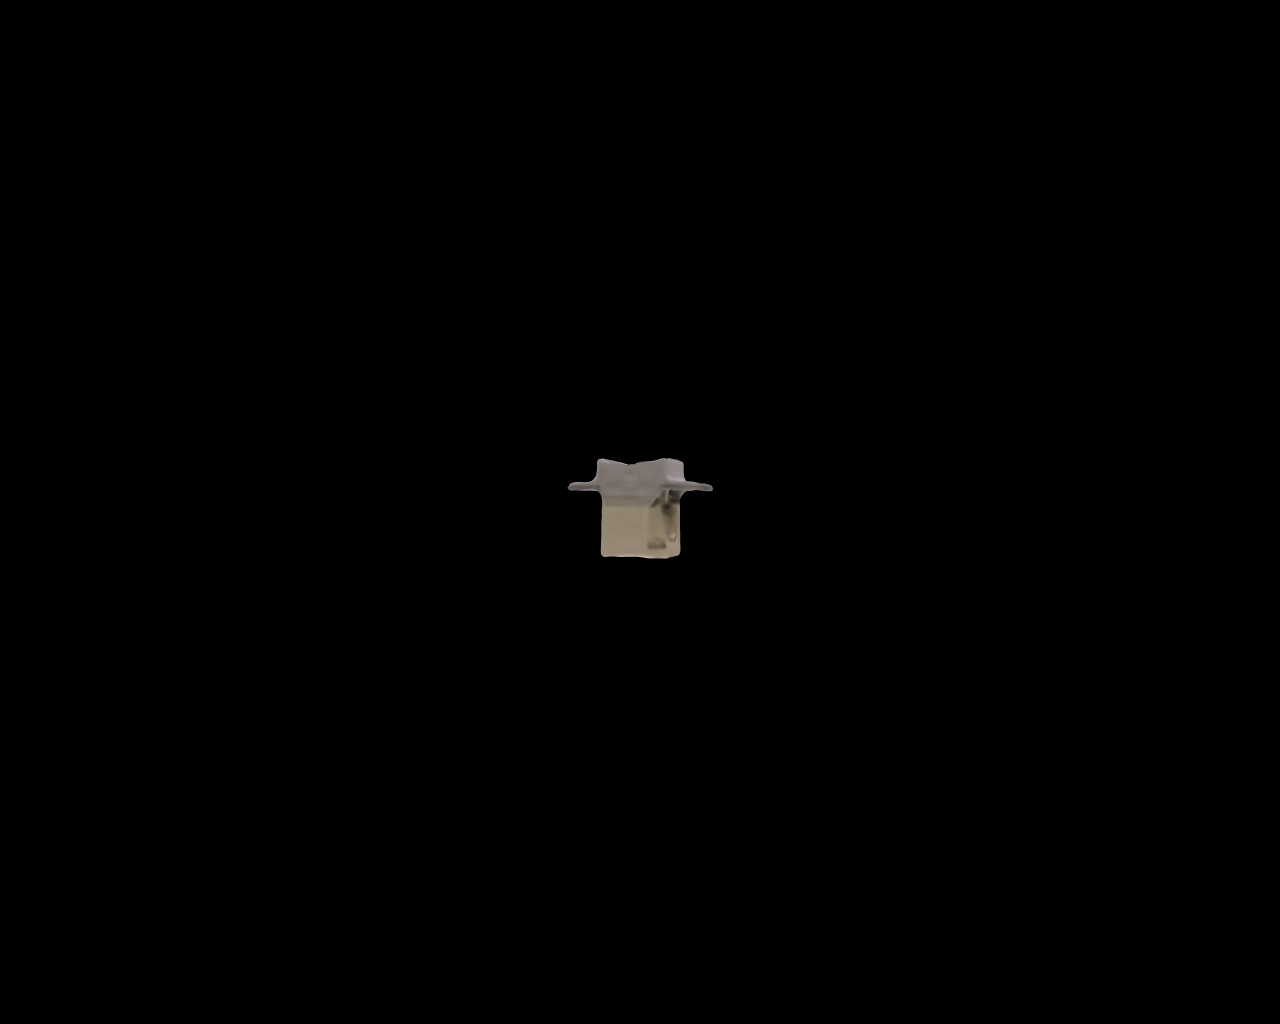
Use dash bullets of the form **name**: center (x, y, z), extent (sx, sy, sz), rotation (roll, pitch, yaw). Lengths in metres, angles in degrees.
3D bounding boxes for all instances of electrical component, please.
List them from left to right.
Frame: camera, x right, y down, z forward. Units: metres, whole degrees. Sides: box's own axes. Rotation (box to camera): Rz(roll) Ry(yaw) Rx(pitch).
- **electrical component**: center (0.001, -0.003, 0.650), extent (0.081, 0.063, 0.042), rotation (0, 0, 21)
